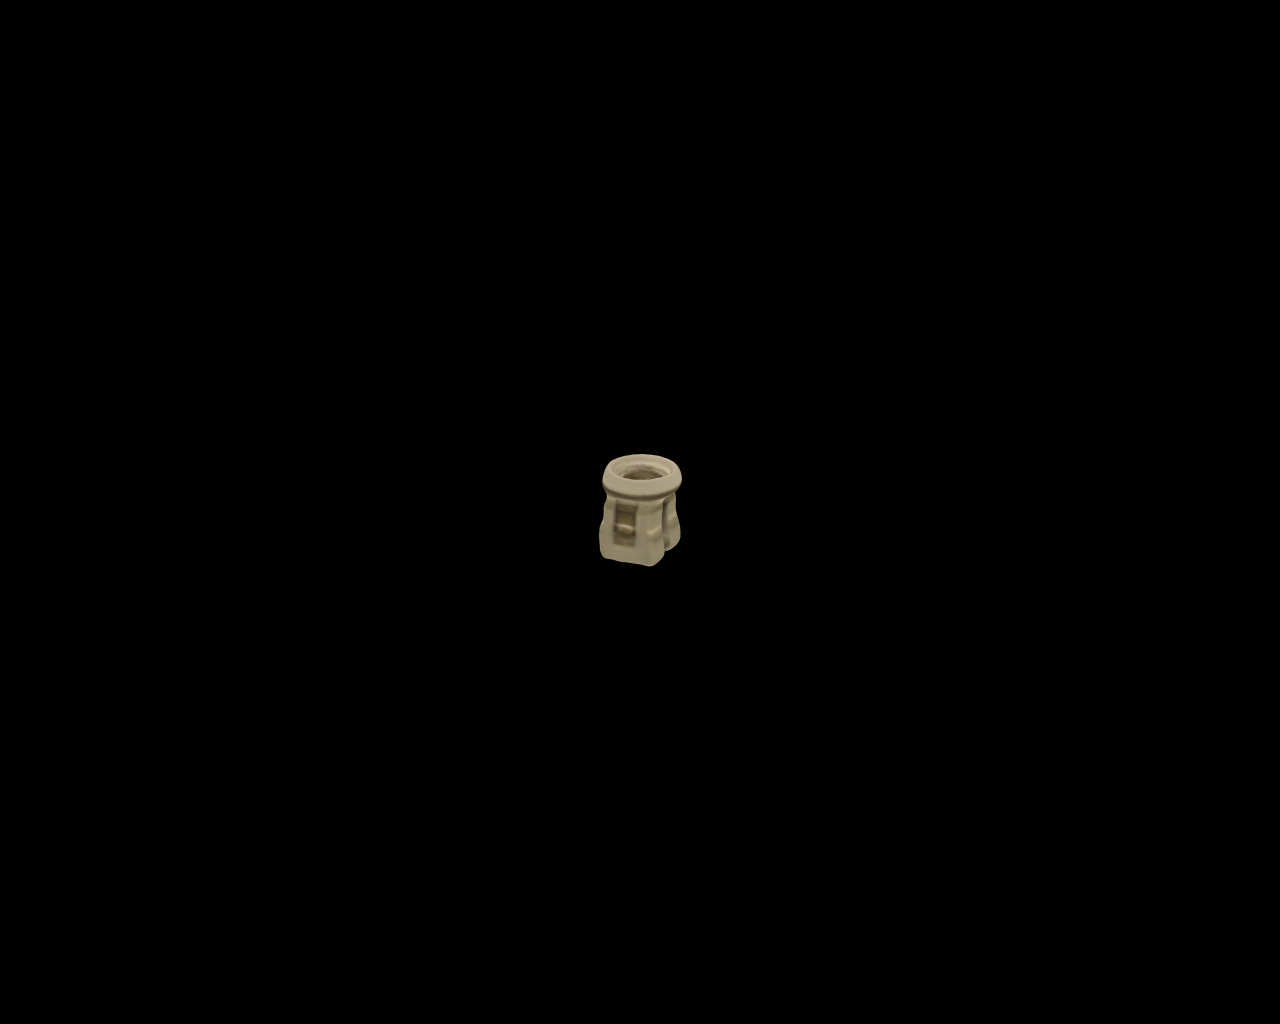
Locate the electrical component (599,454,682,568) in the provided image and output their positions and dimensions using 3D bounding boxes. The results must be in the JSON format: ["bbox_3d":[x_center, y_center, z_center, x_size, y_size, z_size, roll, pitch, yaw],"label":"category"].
[{"bbox_3d":[0.001,-0.003,0.650,0.048,0.055,0.066,10,24,22],"label":"electrical component"}]
